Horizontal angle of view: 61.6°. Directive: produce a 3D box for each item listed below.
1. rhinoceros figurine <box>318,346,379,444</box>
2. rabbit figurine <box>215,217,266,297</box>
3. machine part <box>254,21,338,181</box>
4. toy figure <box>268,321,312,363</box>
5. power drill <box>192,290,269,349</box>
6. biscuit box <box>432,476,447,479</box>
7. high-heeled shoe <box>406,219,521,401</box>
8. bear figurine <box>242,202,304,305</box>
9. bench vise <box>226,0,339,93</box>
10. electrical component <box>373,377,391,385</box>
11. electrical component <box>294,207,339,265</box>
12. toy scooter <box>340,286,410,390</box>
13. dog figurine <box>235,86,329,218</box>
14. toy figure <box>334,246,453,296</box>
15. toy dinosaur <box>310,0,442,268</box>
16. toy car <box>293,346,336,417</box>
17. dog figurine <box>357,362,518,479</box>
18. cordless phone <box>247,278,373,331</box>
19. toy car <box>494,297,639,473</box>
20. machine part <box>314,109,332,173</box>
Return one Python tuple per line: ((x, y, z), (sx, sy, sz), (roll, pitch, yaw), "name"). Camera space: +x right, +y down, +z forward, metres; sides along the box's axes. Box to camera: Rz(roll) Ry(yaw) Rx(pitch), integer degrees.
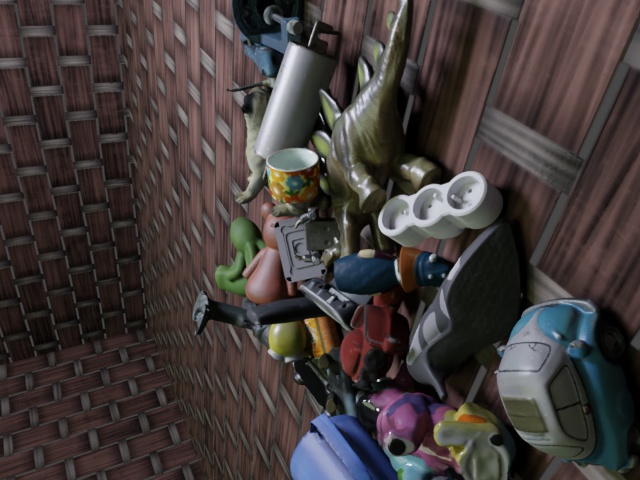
((0.047, 0.273, 0.906), (0.112, 0.073, 0.190), (84, 173, -71), "rhinoceros figurine")
((-0.164, 0.038, 1.198), (0.159, 0.121, 0.170), (26, 126, 50), "rabbit figurine")
((-0.038, -0.197, 0.790), (0.079, 0.079, 0.243), (46, 122, 47), "machine part")
((-0.060, 0.178, 1.038), (0.180, 0.082, 0.089), (-61, -47, -82), "toy figure")
((-0.172, 0.183, 1.195), (0.232, 0.207, 0.086), (-127, 51, -59), "power drill")
((0.136, 0.389, 0.816), (0.059, 0.063, 0.202), (66, 151, 26), "biscuit box")
((0.167, 0.077, 0.648), (0.145, 0.086, 0.248), (-84, 11, -72), "high-heeled shoe")
((-0.079, 0.034, 1.062), (0.132, 0.120, 0.195), (20, -95, -73), "bear figurine")
((-0.077, -0.339, 0.874), (0.241, 0.129, 0.223), (-131, 35, -51), "bench vise")
((0.106, 0.254, 0.862), (0.094, 0.021, 0.063), (56, 147, 39), "electrical component")
((-0.001, -0.004, 0.896), (0.045, 0.078, 0.102), (-52, -34, -68), "electrical component")
((0.079, 0.141, 0.744), (0.135, 0.075, 0.183), (-89, 16, -66), "toy scooter")
((-0.052, -0.145, 0.892), (0.121, 0.172, 0.190), (-89, 12, -54), "dog figurine")
((0.096, 0.039, 0.695), (0.064, 0.155, 0.058), (62, -152, -51), "toy figure")
((0.060, -0.120, 0.703), (0.199, 0.105, 0.470), (63, 150, 30), "toy dinosaur")
((0.004, 0.276, 1.042), (0.202, 0.056, 0.073), (40, 129, 50), "toy car")
((0.143, 0.239, 0.706), (0.219, 0.192, 0.108), (-60, -39, -77), "dog figurine")
((-0.014, 0.117, 0.861), (0.147, 0.184, 0.088), (31, 124, 57), "cordless phone")
((0.219, 0.140, 0.500), (0.109, 0.103, 0.161), (-27, 74, 64), "toy car")
((0.005, -0.178, 0.865), (0.084, 0.039, 0.139), (-43, 61, 55), "machine part")
